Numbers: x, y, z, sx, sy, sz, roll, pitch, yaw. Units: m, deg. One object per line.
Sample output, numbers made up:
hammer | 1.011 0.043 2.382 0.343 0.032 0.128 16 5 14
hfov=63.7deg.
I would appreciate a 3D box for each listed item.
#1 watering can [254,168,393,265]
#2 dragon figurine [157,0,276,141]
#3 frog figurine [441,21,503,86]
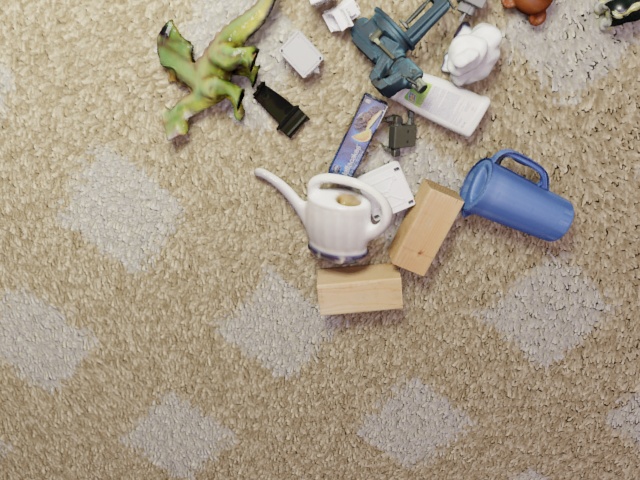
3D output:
watering can | 0.004 -0.062 1.234 0.348 0.106 0.219 13 122 20
dragon figurine | -0.250 -0.402 1.126 0.243 0.124 0.405 22 108 2
frog figurine | 0.324 -0.387 1.077 0.122 0.162 0.136 40 107 -14
